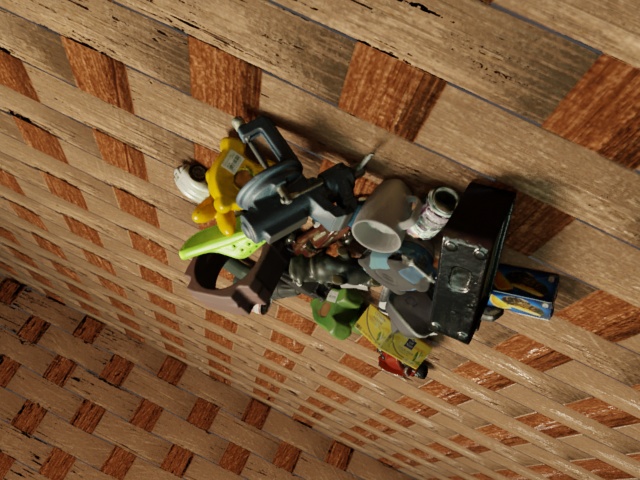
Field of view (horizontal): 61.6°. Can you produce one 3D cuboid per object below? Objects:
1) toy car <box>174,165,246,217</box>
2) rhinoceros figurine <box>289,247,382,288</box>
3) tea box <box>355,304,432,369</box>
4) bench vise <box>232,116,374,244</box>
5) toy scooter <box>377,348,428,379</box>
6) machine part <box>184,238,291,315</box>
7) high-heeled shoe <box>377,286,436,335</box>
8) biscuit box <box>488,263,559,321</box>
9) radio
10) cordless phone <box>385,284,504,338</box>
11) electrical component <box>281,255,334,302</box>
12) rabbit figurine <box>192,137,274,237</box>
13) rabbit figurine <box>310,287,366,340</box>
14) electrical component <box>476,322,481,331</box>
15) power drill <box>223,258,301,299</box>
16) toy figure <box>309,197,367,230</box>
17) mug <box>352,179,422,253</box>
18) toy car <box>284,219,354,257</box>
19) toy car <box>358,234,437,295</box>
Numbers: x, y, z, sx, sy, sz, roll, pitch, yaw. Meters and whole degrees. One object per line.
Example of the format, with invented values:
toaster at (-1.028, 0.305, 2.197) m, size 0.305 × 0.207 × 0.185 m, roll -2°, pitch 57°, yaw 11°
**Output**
toy car at (-0.215, -0.087, 1.119) m, size 0.201 × 0.056 × 0.073 m, roll 34°, pitch 152°, yaw -14°
rhinoceros figurine at (0.035, 0.057, 1.070) m, size 0.190 × 0.073 × 0.112 m, roll 3°, pitch 171°, yaw -11°
tea box at (0.170, 0.222, 1.233) m, size 0.169 × 0.068 × 0.098 m, roll 34°, pitch -177°, yaw -43°
bench vise at (-0.051, -0.110, 0.850) m, size 0.240 × 0.224 × 0.128 m, roll 56°, pitch 174°, yaw 13°
toy scooter at (0.202, 0.314, 1.428) m, size 0.135 × 0.075 × 0.183 m, roll 9°, pitch 152°, yaw 34°
machine part at (-0.179, 0.055, 1.175) m, size 0.202 × 0.201 × 0.087 m, roll 5°, pitch 147°, yaw 35°
high-heeled shoe at (0.201, 0.135, 1.116) m, size 0.145 × 0.086 × 0.248 m, roll 17°, pitch 156°, yaw 15°
biscuit box at (0.307, 0.079, 0.945) m, size 0.203 × 0.063 × 0.059 m, roll 11°, pitch 147°, yaw 27°
radio at (0.228, 0.041, 0.817) m, size 0.073 × 0.131 × 0.229 m, roll 17°, pitch 133°, yaw 23°
cordless phone at (0.228, 0.136, 0.988) m, size 0.184 × 0.146 × 0.088 m, roll 11°, pitch 115°, yaw 49°
electrical component at (-0.050, 0.081, 1.226) m, size 0.114 × 0.058 × 0.134 m, roll 40°, pitch 167°, yaw -31°
rabbit figurine at (-0.162, -0.090, 0.997) m, size 0.122 × 0.162 × 0.173 m, roll 24°, pitch 172°, yaw -20°
rabbit figurine at (0.066, 0.191, 1.295) m, size 0.170 × 0.121 × 0.159 m, roll 26°, pitch 160°, yaw -33°
electrical component at (0.268, 0.143, 1.106) m, size 0.119 × 0.048 × 0.075 m, roll 36°, pitch 150°, yaw -20°
power drill at (-0.177, 0.078, 1.357) m, size 0.207 × 0.086 × 0.232 m, roll 36°, pitch 155°, yaw -32°
toy figure at (0.051, -0.044, 0.956) m, size 0.155 × 0.064 × 0.057 m, roll 8°, pitch 161°, yaw 29°
mug at (0.113, -0.048, 0.849) m, size 0.080 × 0.107 × 0.110 m, roll 40°, pitch 146°, yaw -25°
toy car at (-0.002, -0.003, 1.085) m, size 0.089 × 0.053 × 0.202 m, roll 37°, pitch 152°, yaw -13°
toy car at (0.148, 0.030, 0.953) m, size 0.109 × 0.103 × 0.162 m, roll 37°, pitch 161°, yaw -14°
